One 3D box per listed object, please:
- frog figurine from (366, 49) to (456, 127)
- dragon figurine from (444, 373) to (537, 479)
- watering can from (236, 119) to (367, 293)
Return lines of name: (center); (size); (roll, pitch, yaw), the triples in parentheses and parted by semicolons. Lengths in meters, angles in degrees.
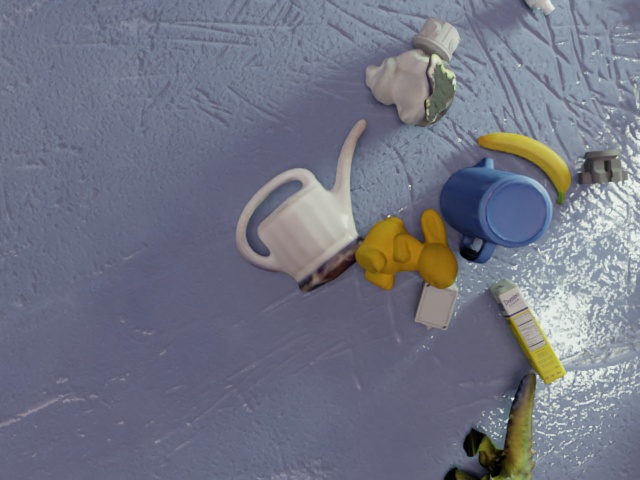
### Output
frog figurine: (0.165, -0.282, 0.960); (0.160, 0.124, 0.135); (18, 127, 46)
dragon figurine: (0.379, 0.466, 0.951); (0.242, 0.123, 0.408); (27, 97, -11)
watering can: (0.003, -0.049, 0.973); (0.346, 0.104, 0.225); (-38, 87, 8)
